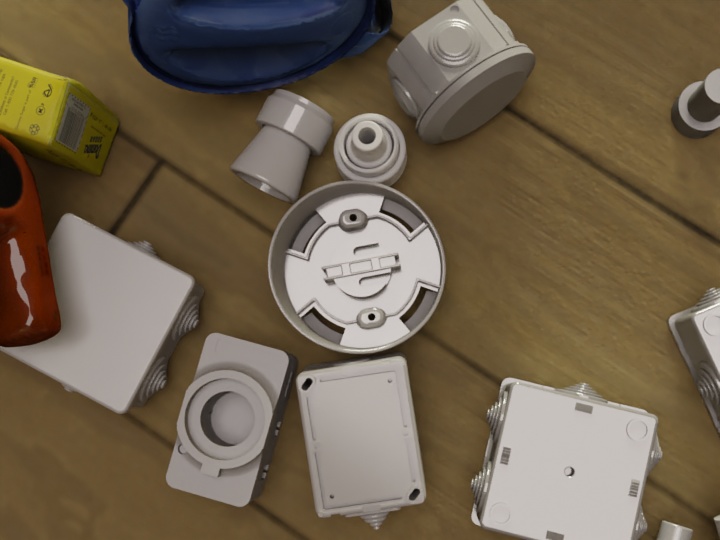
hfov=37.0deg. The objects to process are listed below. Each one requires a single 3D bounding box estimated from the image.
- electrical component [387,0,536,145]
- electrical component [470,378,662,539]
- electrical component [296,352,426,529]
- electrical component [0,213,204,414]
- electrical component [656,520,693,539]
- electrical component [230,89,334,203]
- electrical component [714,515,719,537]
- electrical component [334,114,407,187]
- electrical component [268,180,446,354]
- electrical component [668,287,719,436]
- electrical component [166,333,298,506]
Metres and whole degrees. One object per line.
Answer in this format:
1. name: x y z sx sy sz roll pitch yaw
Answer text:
1. electrical component: 0.058 -0.114 0.627 0.080 0.080 0.051 -35 77 -1
2. electrical component: 0.116 0.113 0.610 0.100 0.048 0.099 13 84 5
3. electrical component: 0.003 0.098 0.616 0.062 0.061 0.096 -9 90 2
4. electrical component: -0.151 0.027 0.636 0.100 0.048 0.099 27 85 6
5. electrical component: 0.170 0.173 0.603 0.043 0.043 0.062 17 83 5
6. electrical component: -0.046 -0.074 0.645 0.045 0.045 0.055 26 85 6
7. electrical component: 0.217 0.151 0.586 0.044 0.077 0.079 -15 81 2
8. electrical component: 0.006 -0.071 0.633 0.043 0.062 0.043 0 83 3
9. electrical component: 0.000 0.000 0.623 0.099 0.064 0.099 0 83 3
10. electrical component: 0.238 0.049 0.611 0.100 0.048 0.099 -23 82 0
11. electrical component: -0.073 0.086 0.621 0.050 0.055 0.089 15 84 5
